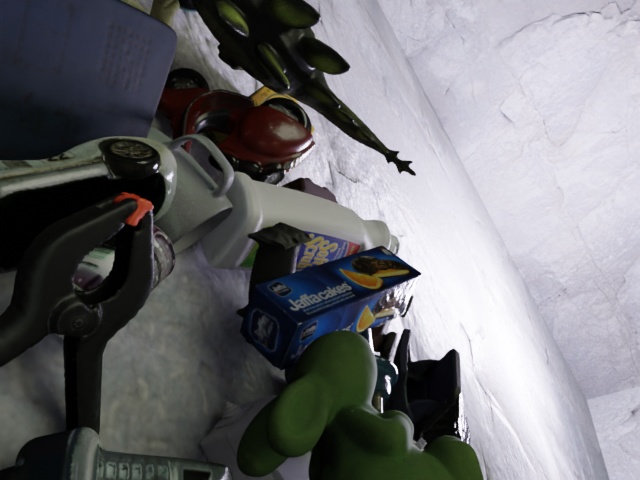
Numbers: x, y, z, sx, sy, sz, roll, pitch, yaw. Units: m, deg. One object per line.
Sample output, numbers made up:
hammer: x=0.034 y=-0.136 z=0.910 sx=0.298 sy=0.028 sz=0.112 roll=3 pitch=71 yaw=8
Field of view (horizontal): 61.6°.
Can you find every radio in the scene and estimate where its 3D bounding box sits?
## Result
radio: x=-0.206 y=-0.115 z=0.346 sx=0.073 sy=0.131 sz=0.229 roll=25 pitch=12 yaw=24

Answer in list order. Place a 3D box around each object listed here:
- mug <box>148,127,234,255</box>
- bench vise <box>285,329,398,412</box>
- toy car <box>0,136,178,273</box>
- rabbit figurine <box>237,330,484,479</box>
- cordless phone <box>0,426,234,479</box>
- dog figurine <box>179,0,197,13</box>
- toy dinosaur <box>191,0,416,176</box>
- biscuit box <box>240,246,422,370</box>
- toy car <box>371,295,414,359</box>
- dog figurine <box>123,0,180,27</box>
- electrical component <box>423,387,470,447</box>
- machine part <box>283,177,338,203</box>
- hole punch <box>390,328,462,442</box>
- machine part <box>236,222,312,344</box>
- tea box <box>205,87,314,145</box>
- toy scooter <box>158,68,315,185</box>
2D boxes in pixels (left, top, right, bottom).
mug: x=-0.134 y=-0.052 z=0.476 sx=0.107 sy=0.109 sz=0.081 roll=50 pitch=30 yaw=0
bench vise: x=0.039 y=0.158 z=0.602 sx=0.223 sy=0.129 sz=0.241 roll=43 pitch=37 yaw=-43
toy car: x=-0.177 y=-0.020 z=0.345 sx=0.056 sy=0.073 sz=0.202 roll=32 pitch=34 yaw=25
rabbit figurine: x=0.016 y=0.156 z=0.426 sx=0.159 sy=0.121 sz=0.170 roll=1 pitch=53 yaw=-32
cordless phone: x=-0.110 y=0.195 z=0.313 sx=0.184 sy=0.089 sz=0.147 roll=38 pitch=35 yaw=-52
dog figurine: x=-0.214 y=-0.408 z=0.650 sx=0.219 sy=0.191 sz=0.109 roll=22 pitch=16 yaw=-18
toy dinosaur: x=-0.061 y=-0.228 z=0.602 sx=0.471 sy=0.105 sz=0.199 roll=34 pitch=10 yaw=-32
biscuit box: x=0.018 y=0.060 z=0.533 sx=0.063 sy=0.059 sz=0.202 roll=38 pitch=33 yaw=29
toy car: x=0.077 y=0.108 z=0.769 sx=0.202 sy=0.089 sz=0.053 roll=-41 pitch=149 yaw=-67
dog figurine: x=-0.232 y=-0.194 z=0.445 sx=0.190 sy=0.121 sz=0.172 roll=-30 pitch=104 yaw=-45
electrical component: x=0.197 y=0.286 z=0.830 sx=0.134 sy=0.058 sz=0.114 roll=-62 pitch=142 yaw=-59
machine part: x=-0.002 y=-0.002 z=0.743 sx=0.179 sy=0.056 sz=0.179 roll=44 pitch=31 yaw=-35
hole punch: x=0.134 y=0.204 z=0.772 sx=0.092 sy=0.115 sz=0.142 roll=27 pitch=26 yaw=-4
machine part: x=-0.042 y=0.042 z=0.530 sx=0.084 sy=0.138 sz=0.039 roll=-25 pitch=51 yaw=-31
tea box: x=-0.074 y=-0.147 z=0.720 sx=0.098 sy=0.068 sz=0.170 roll=55 pitch=25 yaw=-19
toy scooter: x=-0.102 y=-0.104 z=0.572 sx=0.184 sy=0.075 sz=0.135 roll=20 pitch=56 yaw=-2
